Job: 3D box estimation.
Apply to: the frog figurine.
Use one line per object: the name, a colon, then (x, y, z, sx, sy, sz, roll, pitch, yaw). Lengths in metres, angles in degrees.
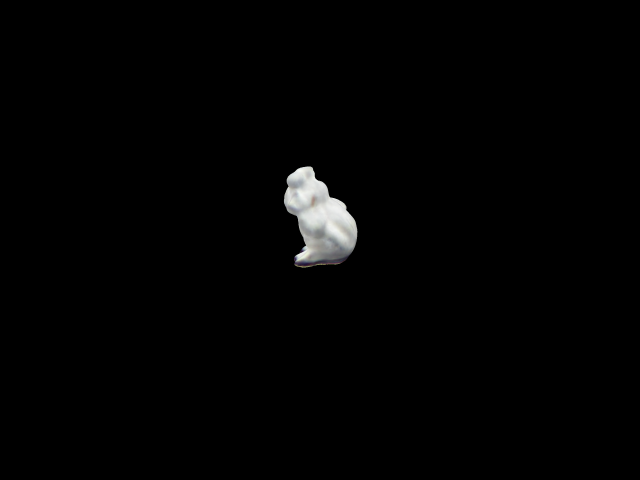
frog figurine: (0.003, -0.043, 0.850, 0.123, 0.157, 0.139, 8, 17, 26)
